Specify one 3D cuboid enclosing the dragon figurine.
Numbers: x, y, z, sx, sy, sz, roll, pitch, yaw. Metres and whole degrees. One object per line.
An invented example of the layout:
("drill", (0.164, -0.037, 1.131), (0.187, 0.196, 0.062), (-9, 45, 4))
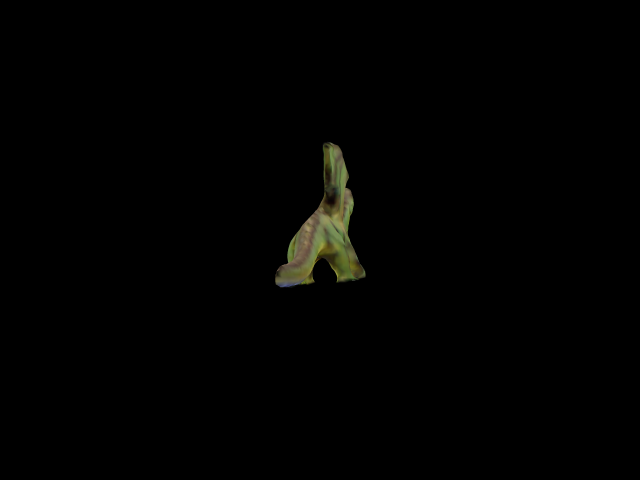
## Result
("dragon figurine", (0.003, -0.043, 0.850), (0.122, 0.244, 0.408), (-1, -5, 12))
